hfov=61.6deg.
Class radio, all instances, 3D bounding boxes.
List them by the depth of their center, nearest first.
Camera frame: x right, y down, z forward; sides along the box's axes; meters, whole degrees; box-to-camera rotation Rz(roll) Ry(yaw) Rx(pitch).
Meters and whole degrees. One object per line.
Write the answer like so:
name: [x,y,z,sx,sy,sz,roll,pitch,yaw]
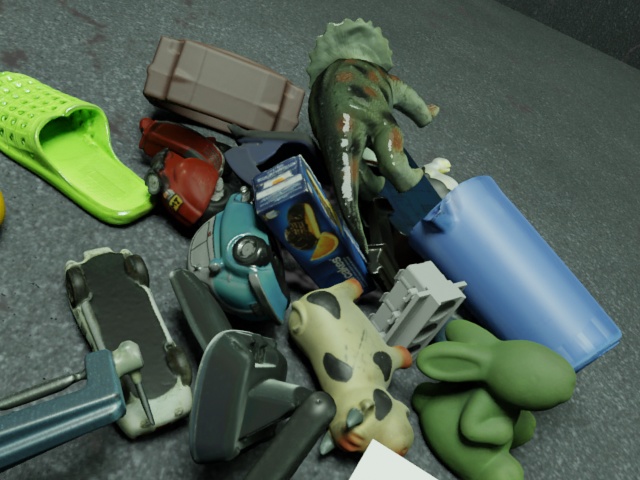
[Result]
radio: [0.111,-0.061,0.830,0.131,0.073,0.230,-2,47,-31]

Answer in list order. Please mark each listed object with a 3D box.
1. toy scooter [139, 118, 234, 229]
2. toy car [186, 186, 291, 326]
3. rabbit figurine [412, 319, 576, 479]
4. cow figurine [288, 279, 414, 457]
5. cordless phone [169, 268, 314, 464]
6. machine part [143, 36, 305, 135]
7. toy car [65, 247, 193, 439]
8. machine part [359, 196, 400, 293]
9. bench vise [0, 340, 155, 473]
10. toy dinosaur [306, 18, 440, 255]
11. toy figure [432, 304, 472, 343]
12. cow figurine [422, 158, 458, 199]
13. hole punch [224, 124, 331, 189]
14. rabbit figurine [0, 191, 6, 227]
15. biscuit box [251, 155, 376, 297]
toy scooter: [-0.174,-0.094,0.677,0.135,0.075,0.184,30,31,-23]
toy car: [-0.096,0.020,0.594,0.103,0.109,0.162,-16,50,2]
rabbit figurine: [0.184,0.155,0.565,0.159,0.170,0.121,44,41,16]
cow figurine: [0.031,0.137,0.561,0.127,0.085,0.195,-6,53,-43]
cordless phone: [-0.092,0.092,0.472,0.184,0.089,0.146,55,1,17]
machine part: [-0.131,-0.198,0.743,0.201,0.087,0.201,18,5,-14]
toy car: [-0.184,0.087,0.509,0.073,0.056,0.202,-14,55,-32]
machine part: [0.077,0.002,0.684,0.084,0.039,0.139,46,33,-42]
bench vise: [-0.234,0.137,0.357,0.241,0.128,0.224,-18,37,-21]
toy dinosaur: [0.043,-0.160,0.671,0.192,0.131,0.405,42,30,-14]
toy figure: [0.166,0.089,0.717,0.064,0.058,0.154,42,27,-35]
cow figurine: [0.223,-0.059,0.897,0.098,0.068,0.167,-25,60,-39]
hole punch: [-0.057,-0.073,0.677,0.116,0.142,0.092,10,72,29]
rabbit figurine: [-0.363,-0.023,0.478,0.162,0.122,0.173,48,24,17]
biscuit box: [-0.001,-0.002,0.618,0.202,0.063,0.059,53,17,-45]
